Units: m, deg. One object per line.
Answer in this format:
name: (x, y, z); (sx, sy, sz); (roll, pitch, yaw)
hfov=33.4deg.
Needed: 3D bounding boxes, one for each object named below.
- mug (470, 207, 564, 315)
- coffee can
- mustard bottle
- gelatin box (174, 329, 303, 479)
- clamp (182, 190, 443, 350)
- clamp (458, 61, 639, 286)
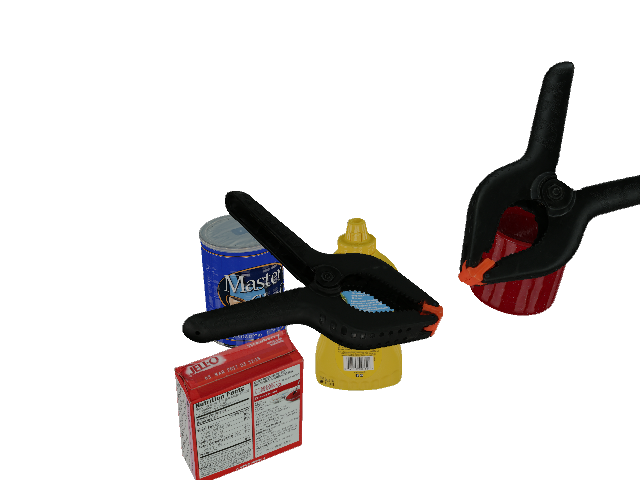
mug: (0.176, 0.008, 0.982); (0.093, 0.081, 0.117); (-12, 38, -28)
coffee can: (-0.096, 0.050, 1.339); (0.103, 0.140, 0.103); (-2, 25, 1)
mustard bottle: (0.040, 0.067, 1.152); (0.096, 0.192, 0.058); (0, 24, 3)
gelatin box: (-0.049, 0.102, 0.650); (0.073, 0.089, 0.030); (-18, 47, -20)
clamp: (-0.005, 0.047, 0.880); (0.210, 0.164, 0.036); (20, -44, 2)
clamp: (0.166, -0.027, 0.726); (0.120, 0.171, 0.039); (35, -10, 8)
